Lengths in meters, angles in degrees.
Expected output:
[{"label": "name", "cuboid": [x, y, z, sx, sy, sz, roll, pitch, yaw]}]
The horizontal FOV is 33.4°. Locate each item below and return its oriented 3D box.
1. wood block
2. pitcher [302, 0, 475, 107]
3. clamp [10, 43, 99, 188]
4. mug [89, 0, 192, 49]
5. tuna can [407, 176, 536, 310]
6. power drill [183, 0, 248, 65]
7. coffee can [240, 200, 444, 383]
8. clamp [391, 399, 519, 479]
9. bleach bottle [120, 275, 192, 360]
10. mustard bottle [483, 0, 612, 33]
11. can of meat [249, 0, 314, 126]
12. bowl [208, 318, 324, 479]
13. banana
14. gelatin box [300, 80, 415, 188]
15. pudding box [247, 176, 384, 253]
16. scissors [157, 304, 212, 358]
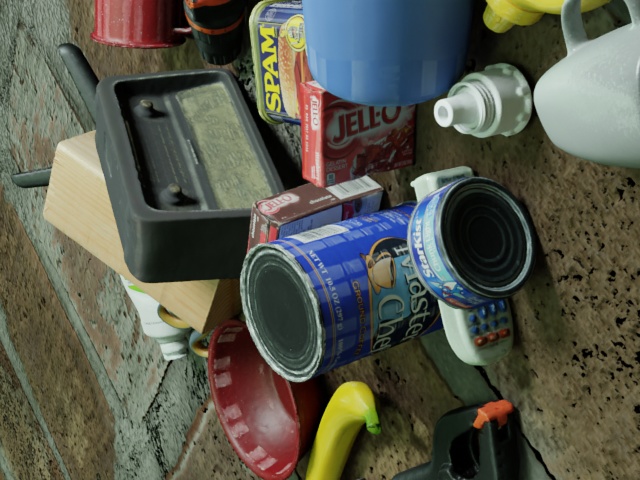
[{"label": "wood block", "cuboid": [-0.151, -0.015, 1.005, 0.206, 0.090, 0.091, 34, 125, 19]}, {"label": "pitcher", "cuboid": [0.031, -0.208, 0.653, 0.149, 0.144, 0.243, 32, 140, 34]}, {"label": "clamp", "cuboid": [-0.209, -0.098, 1.097, 0.210, 0.036, 0.165, 22, 109, 10]}, {"label": "mug", "cuboid": [-0.162, -0.230, 1.017, 0.117, 0.093, 0.081, 13, 113, 21]}, {"label": "tuna can", "cuboid": [0.102, 0.002, 0.710, 0.034, 0.085, 0.086, -26, 82, 55]}, {"label": "power drill", "cuboid": [-0.114, -0.263, 0.923, 0.184, 0.057, 0.188, 97, 150, -67]}, {"label": "coffee can", "cuboid": [0.027, 0.035, 0.786, 0.103, 0.140, 0.103, 29, 127, 48]}, {"label": "clamp", "cuboid": [0.105, 0.182, 0.830, 0.120, 0.039, 0.171, 35, 128, 37]}, {"label": "bleach bottle", "cuboid": [-0.195, 0.010, 1.180, 0.103, 0.067, 0.251, -7, 100, 48]}, {"label": "mustard bottle", "cuboid": [0.145, -0.183, 0.591, 0.096, 0.058, 0.192, 57, 144, 16]}, {"label": "can of meat", "cuboid": [-0.006, -0.138, 0.840, 0.084, 0.057, 0.102, 18, 119, 49]}, {"label": "bowl", "cuboid": [-0.044, 0.146, 1.021, 0.162, 0.055, 0.162, 29, 127, 48]}, {"label": "banana", "cuboid": [0.017, 0.175, 0.941, 0.198, 0.037, 0.069, 112, 174, -53]}, {"label": "gelatin box", "cuboid": [0.029, -0.084, 0.780, 0.030, 0.089, 0.073, 29, 127, 48]}, {"label": "pudding box", "cuboid": [-0.006, 0.001, 0.846, 0.039, 0.113, 0.090, 39, 134, 37]}, {"label": "scissors", "cuboid": [-0.108, 0.059, 1.080, 0.096, 0.016, 0.202, 30, 140, -1]}]
